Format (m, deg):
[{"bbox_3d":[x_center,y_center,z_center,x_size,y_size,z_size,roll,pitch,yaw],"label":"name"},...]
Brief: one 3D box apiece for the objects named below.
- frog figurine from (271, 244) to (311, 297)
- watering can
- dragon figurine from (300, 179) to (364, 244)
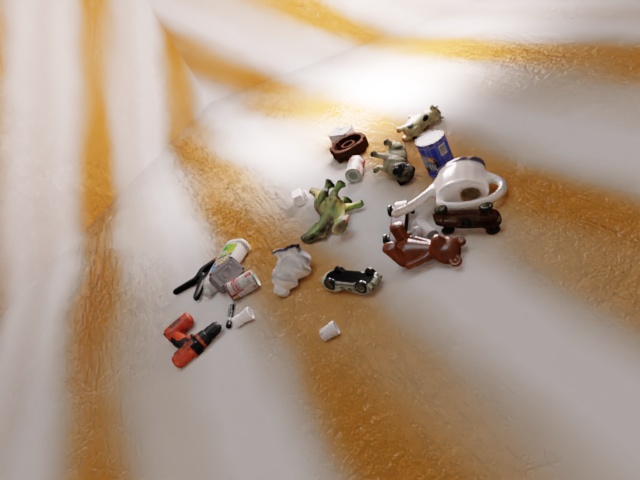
[{"bbox_3d":[-0.093,0.106,1.675,0.137,0.121,0.162,-9,71,19],"label":"frog figurine"},{"bbox_3d":[0.396,-0.160,1.598,0.346,0.102,0.230,-8,36,19],"label":"watering can"},{"bbox_3d":[0.006,-0.094,1.871,0.245,0.120,0.411,-50,26,-16],"label":"dragon figurine"}]
